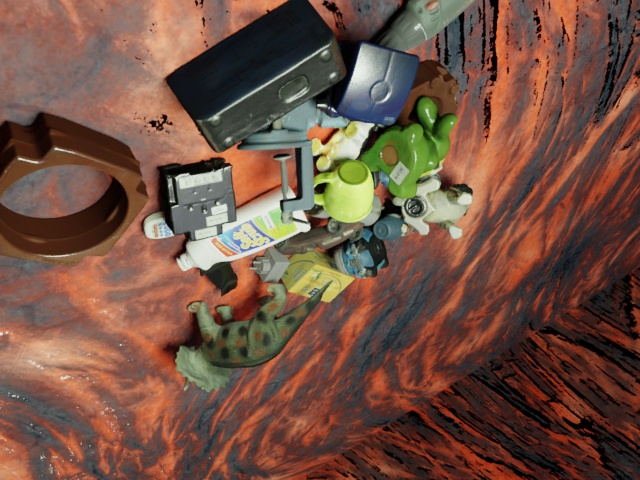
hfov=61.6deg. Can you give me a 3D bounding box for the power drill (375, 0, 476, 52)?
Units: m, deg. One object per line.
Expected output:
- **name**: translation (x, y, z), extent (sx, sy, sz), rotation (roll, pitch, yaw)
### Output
- **power drill**: translation (0.153, -0.386, 0.794), extent (0.232, 0.086, 0.207), rotation (-33, 142, 1)

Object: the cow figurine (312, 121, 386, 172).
- **cow figurine**: translation (0.063, -0.192, 0.976), extent (0.167, 0.068, 0.098), rotation (-46, 150, 24)

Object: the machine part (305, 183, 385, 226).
- **machine part**: translation (0.047, -0.074, 1.105), extent (0.243, 0.079, 0.079), rotation (6, 130, -45)

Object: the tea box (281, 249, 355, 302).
- **tea box**: translation (-0.007, 0.083, 1.271), extent (0.098, 0.068, 0.169), rotation (-46, 146, 18)

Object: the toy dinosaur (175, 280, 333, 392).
- **toy dinosaur**: translation (-0.155, 0.212, 1.156), extent (0.405, 0.192, 0.131), rotation (-16, 160, 16)

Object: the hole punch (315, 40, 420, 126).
- **hole punch**: translation (0.077, -0.232, 0.798), extent (0.142, 0.092, 0.115), rotation (3, 98, -30)

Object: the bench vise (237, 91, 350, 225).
- **bench vise**: translation (-0.036, -0.147, 0.862), extent (0.224, 0.129, 0.240), rotation (-8, 104, -23)

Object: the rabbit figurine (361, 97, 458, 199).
- **rabbit figurine**: translation (0.179, -0.179, 0.983), extent (0.170, 0.121, 0.159), rotation (-23, 145, -45)

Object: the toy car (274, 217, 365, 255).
- **toy car**: translation (-0.002, -0.003, 1.108), extent (0.202, 0.053, 0.089), rotation (-13, 161, 32)

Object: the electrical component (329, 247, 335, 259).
- **electrical component**: translation (0.068, 0.019, 1.277), extent (0.078, 0.045, 0.102), rotation (-21, 156, 39)

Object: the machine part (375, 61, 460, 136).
- **machine part**: translation (0.182, -0.246, 1.018), extent (0.179, 0.056, 0.179), rotation (-22, 146, -15)

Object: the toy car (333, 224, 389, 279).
- **toy car**: translation (0.082, 0.033, 1.178), extent (0.103, 0.109, 0.162), rotation (-17, -167, 27)

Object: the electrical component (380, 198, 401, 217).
- **electrical component**: translation (0.147, -0.037, 1.266), extent (0.119, 0.048, 0.074), rotation (-48, 143, 18)

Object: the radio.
- **radio**: translation (-0.085, -0.229, 0.747), extent (0.230, 0.131, 0.073), rotation (-33, 145, -1)

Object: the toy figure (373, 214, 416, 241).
- **toy figure**: translation (0.177, -0.031, 1.190), extent (0.154, 0.064, 0.057), rotation (-13, 133, -51)

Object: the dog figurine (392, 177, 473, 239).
- **dog figurine**: translation (0.253, -0.086, 1.195), extent (0.190, 0.172, 0.121), rotation (-53, 167, -71)

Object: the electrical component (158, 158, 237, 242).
- **electrical component**: translation (-0.202, -0.064, 0.896), extent (0.115, 0.058, 0.134), rotation (-12, 121, -25)

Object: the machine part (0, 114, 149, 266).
- **machine part**: translation (-0.369, -0.065, 0.762), extent (0.201, 0.087, 0.201), rotation (-46, 146, 19)

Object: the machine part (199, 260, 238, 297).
- **machine part**: translation (-0.204, 0.061, 1.106), extent (0.084, 0.039, 0.138), rotation (-31, 146, -14)

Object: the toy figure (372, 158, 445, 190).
- **toy figure**: translation (0.178, -0.159, 1.106), extent (0.180, 0.082, 0.089), rotation (-17, 146, -20)
